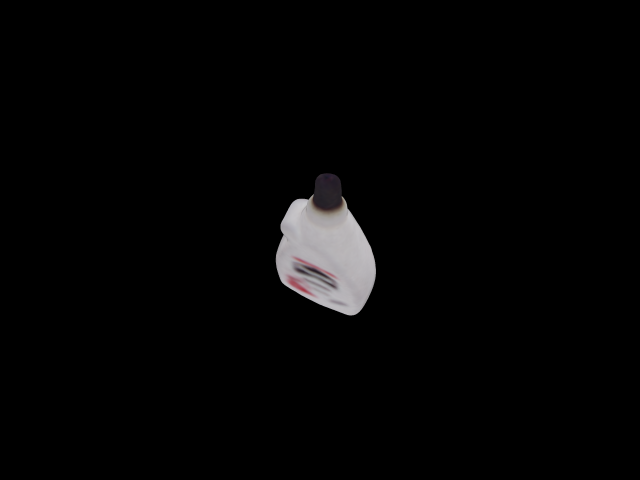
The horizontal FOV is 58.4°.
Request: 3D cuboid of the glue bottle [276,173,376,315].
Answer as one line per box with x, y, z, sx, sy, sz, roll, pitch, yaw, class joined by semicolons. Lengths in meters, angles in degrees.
0.004;0.001;0.400;0.078;0.173;0.037;20;66;10;glue bottle
